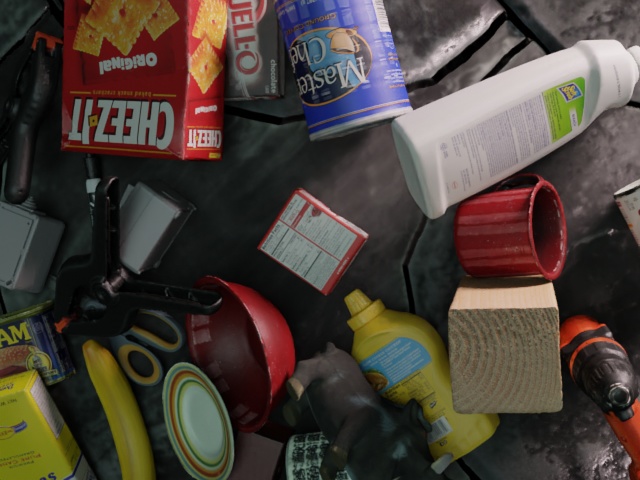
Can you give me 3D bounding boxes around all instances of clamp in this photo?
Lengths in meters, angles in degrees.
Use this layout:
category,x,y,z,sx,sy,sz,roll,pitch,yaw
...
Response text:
category,x,y,z,sx,sy,sz,roll,pitch,yaw
clamp,-0.198,0.049,1.064,0.164,0.036,0.210,45,131,-3
clamp,-0.299,-0.122,1.082,0.120,0.039,0.172,46,118,42

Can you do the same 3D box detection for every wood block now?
category,x,y,z,sx,sy,sz,roll,pitch,yaw
wood block,0.169,0.088,0.967,0.091,0.206,0.090,-3,95,11

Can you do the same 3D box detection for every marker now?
category,x,y,z,sx,sy,sz,roll,pitch,yaw
marker,-0.234,-0.033,1.127,0.020,0.020,0.121,-7,94,11

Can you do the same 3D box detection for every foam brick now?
category,x,y,z,sx,sy,sz,roll,pitch,yaw
foam brick,-0.065,0.230,1.103,0.051,0.053,0.078,19,99,8

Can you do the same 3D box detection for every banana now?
category,x,y,z,sx,sy,sz,roll,pitch,yaw
banana,-0.205,0.198,1.119,0.037,0.069,0.198,-16,87,1

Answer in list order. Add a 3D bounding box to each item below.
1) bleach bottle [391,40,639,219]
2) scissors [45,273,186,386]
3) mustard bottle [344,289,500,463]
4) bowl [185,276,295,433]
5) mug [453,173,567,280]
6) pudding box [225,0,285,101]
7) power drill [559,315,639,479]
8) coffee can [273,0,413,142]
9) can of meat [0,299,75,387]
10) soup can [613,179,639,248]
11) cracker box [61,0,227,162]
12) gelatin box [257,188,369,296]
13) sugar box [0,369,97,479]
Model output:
category,x,y,z,sx,sy,sz,roll,pitch,yaw
bleach bottle,0.197,-0.115,0.998,0.250,0.068,0.102,-23,129,-4
scissors,-0.235,0.093,1.140,0.202,0.016,0.096,15,108,18
mustard bottle,0.086,0.131,1.061,0.096,0.058,0.191,-37,88,28
bowl,-0.072,0.108,1.067,0.055,0.162,0.162,-16,93,-33
mug,0.182,-0.016,1.015,0.082,0.093,0.117,-5,53,33
pudding box,-0.081,-0.197,1.071,0.090,0.039,0.113,-1,95,11
power drill,0.285,0.167,0.975,0.057,0.184,0.187,-28,99,10
coffee can,0.022,-0.174,1.022,0.103,0.102,0.140,-15,93,12
can of meat,-0.321,0.119,1.139,0.102,0.057,0.084,-17,95,13
soup can,0.328,-0.012,0.998,0.068,0.068,0.102,-28,89,12
cracker box,-0.175,-0.188,1.048,0.164,0.072,0.214,7,97,32
gelatin box,-0.007,0.001,1.082,0.089,0.030,0.073,35,102,6
sugar box,-0.305,0.227,1.122,0.093,0.048,0.176,-17,112,12
